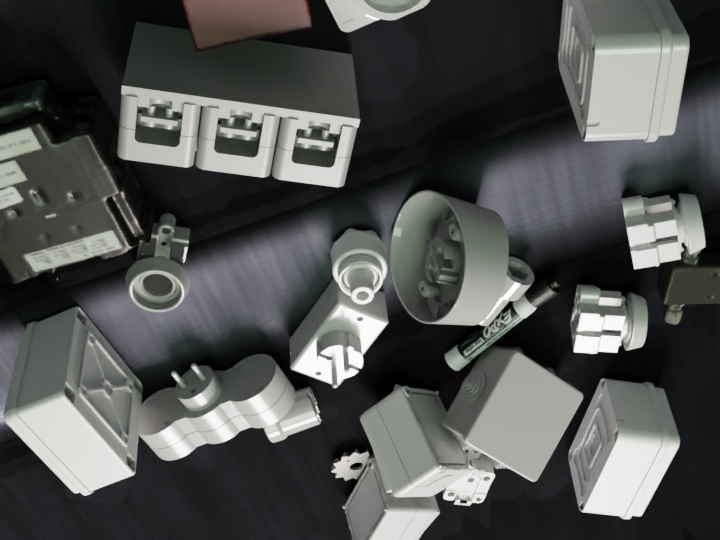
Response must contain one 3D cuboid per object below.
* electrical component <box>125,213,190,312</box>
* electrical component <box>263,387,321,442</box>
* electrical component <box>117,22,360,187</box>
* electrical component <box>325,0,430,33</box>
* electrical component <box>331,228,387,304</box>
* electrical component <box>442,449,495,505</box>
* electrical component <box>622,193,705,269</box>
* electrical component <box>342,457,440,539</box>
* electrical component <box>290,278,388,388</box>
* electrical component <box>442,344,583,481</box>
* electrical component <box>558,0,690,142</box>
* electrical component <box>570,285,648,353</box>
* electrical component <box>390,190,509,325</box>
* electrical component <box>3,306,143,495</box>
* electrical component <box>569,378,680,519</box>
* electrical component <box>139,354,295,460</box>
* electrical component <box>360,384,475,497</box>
[{"bbox_3d":[-0.154,-0.001,0.824,0.048,0.055,0.066,10,128,-12],"label":"electrical component"},{"bbox_3d":[-0.061,0.126,0.946,0.046,0.040,0.040,-19,128,4],"label":"electrical component"},{"bbox_3d":[-0.081,-0.108,0.721,0.150,0.089,0.061,7,128,-10],"label":"electrical component"},{"bbox_3d":[0.051,-0.231,0.650,0.186,0.060,0.105,-22,128,13],"label":"electrical component"},{"bbox_3d":[0.000,0.000,0.833,0.043,0.062,0.043,-2,129,-3],"label":"electrical component"},{"bbox_3d":[0.095,0.175,0.983,0.042,0.063,0.081,8,128,-10],"label":"electrical component"},{"bbox_3d":[0.237,-0.033,0.837,0.055,0.048,0.066,-10,130,14],"label":"electrical component"},{"bbox_3d":[0.033,0.220,1.011,0.061,0.061,0.096,7,131,-24],"label":"electrical component"},{"bbox_3d":[-0.017,0.062,0.873,0.047,0.075,0.083,23,124,-21],"label":"electrical component"},{"bbox_3d":[0.130,0.121,0.928,0.100,0.048,0.099,33,85,-27],"label":"electrical component"},{"bbox_3d":[0.168,-0.142,0.699,0.057,0.113,0.078,-2,129,1],"label":"electrical component"},{"bbox_3d":[0.208,0.042,0.896,0.055,0.048,0.066,3,129,3],"label":"electrical component"},{"bbox_3d":[0.068,-0.007,0.814,0.064,0.099,0.099,10,128,-20],"label":"electrical component"},{"bbox_3d":[-0.228,0.105,0.871,0.056,0.108,0.108,-22,127,10],"label":"electrical component"},{"bbox_3d":[0.238,0.162,0.975,0.057,0.078,0.113,8,128,-7],"label":"electrical component"},{"bbox_3d":[-0.132,0.106,0.915,0.138,0.052,0.073,-21,128,13],"label":"electrical component"},{"bbox_3d":[0.044,0.147,0.941,0.061,0.096,0.062,-38,151,24],"label":"electrical component"}]
